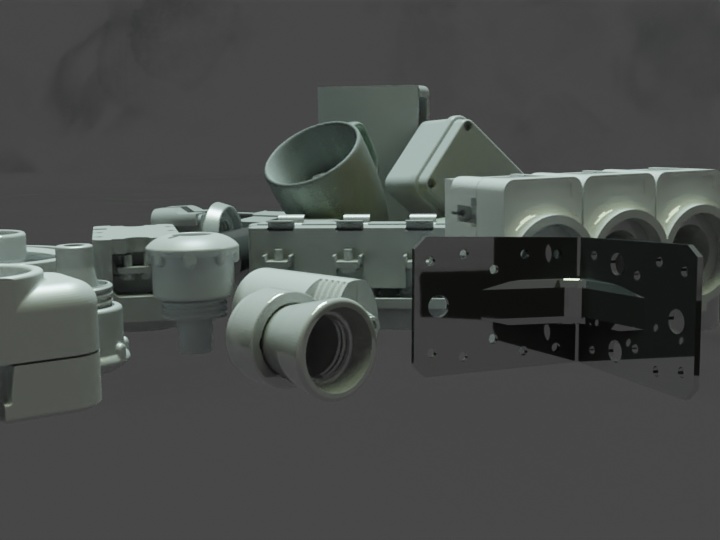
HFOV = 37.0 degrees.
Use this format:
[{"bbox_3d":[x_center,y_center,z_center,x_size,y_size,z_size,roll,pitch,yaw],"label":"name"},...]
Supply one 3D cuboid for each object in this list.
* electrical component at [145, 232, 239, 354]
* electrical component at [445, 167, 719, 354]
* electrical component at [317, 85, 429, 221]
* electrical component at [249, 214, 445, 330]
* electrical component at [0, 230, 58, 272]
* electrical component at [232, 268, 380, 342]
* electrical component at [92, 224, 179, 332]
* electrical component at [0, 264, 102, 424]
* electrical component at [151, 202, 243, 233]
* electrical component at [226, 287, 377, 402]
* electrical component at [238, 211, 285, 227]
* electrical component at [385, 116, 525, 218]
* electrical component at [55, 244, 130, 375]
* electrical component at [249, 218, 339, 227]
[{"bbox_3d":[-0.086,0.012,0.561,0.048,0.062,0.048,-1,7,0],"label":"electrical component"},{"bbox_3d":[0.125,-0.008,0.583,0.150,0.089,0.062,-5,9,-28],"label":"electrical component"},{"bbox_3d":[0.014,-0.087,0.952,0.089,0.150,0.062,1,9,13],"label":"electrical component"},{"bbox_3d":[-0.004,0.000,0.636,0.121,0.063,0.078,0,8,7],"label":"electrical component"},{"bbox_3d":[-0.205,0.009,0.596,0.108,0.060,0.108,-1,8,0],"label":"electrical component"},{"bbox_3d":[-0.022,0.024,0.538,0.043,0.043,0.081,-8,11,-44],"label":"electrical component"},{"bbox_3d":[-0.133,0.005,0.643,0.050,0.055,0.089,-2,8,-13],"label":"electrical component"},{"bbox_3d":[-0.159,0.030,0.445,0.095,0.059,0.054,-6,9,-34],"label":"electrical component"},{"bbox_3d":[-0.129,-0.024,0.857,0.057,0.058,0.078,-1,7,17],"label":"electrical component"},{"bbox_3d":[-0.027,0.032,0.474,0.045,0.045,0.055,-8,10,-41],"label":"electrical component"},{"bbox_3d":[-0.079,-0.026,0.920,0.081,0.042,0.064,3,10,29],"label":"electrical component"},{"bbox_3d":[0.088,-0.066,0.898,0.113,0.078,0.057,40,-17,-27],"label":"electrical component"},{"bbox_3d":[-0.135,0.019,0.515,0.048,0.062,0.048,-1,8,0],"label":"electrical component"},{"bbox_3d":[-0.031,-0.011,0.781,0.077,0.047,0.066,4,9,33],"label":"electrical component"}]
